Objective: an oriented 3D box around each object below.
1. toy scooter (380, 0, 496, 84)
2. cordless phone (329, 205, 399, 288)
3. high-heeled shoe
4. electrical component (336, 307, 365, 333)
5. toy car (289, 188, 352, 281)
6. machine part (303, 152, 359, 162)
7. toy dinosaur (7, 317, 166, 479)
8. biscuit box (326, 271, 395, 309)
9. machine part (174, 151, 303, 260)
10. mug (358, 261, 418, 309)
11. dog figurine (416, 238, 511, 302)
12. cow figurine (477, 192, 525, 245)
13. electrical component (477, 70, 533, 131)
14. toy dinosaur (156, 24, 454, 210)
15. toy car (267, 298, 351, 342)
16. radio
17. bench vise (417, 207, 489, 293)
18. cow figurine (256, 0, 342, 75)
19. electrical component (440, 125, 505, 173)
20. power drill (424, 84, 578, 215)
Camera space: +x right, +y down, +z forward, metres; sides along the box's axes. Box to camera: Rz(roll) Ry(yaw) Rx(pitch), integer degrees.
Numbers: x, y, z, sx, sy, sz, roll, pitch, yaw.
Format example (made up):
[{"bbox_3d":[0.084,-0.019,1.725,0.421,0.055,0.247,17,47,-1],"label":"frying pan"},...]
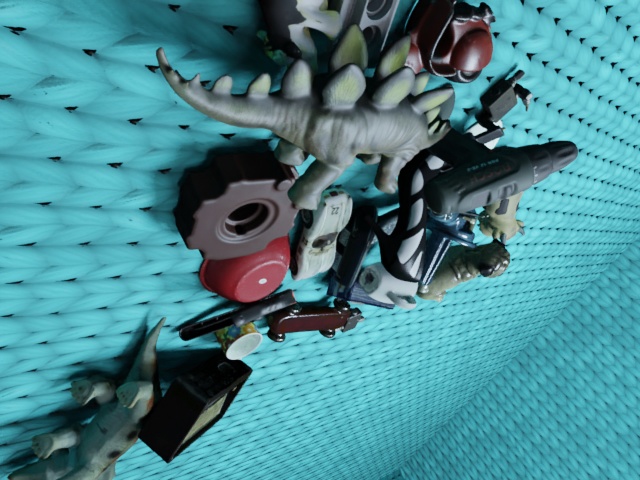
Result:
[{"bbox_3d":[0.163,-0.269,0.696,0.184,0.075,0.135,-15,141,-26],"label":"toy scooter"},{"bbox_3d":[0.102,-0.005,0.975,0.184,0.089,0.146,-22,145,-34],"label":"cordless phone"},{"bbox_3d":[0.178,-0.052,0.891,0.249,0.145,0.086,-46,-169,-14],"label":"high-heeled shoe"},{"bbox_3d":[0.071,0.184,1.247,0.094,0.021,0.063,-13,140,-35],"label":"electrical component"},{"bbox_3d":[-0.002,-0.003,0.892,0.073,0.056,0.201,-17,143,-32],"label":"toy car"},{"bbox_3d":[0.010,-0.146,0.736,0.139,0.039,0.084,-3,126,-41],"label":"machine part"},{"bbox_3d":[-0.343,0.299,0.894,0.405,0.131,0.192,-46,166,-1],"label":"toy dinosaur"},{"bbox_3d":[0.094,0.102,1.108,0.202,0.059,0.062,20,84,-54],"label":"biscuit box"},{"bbox_3d":[-0.104,-0.041,0.717,0.179,0.056,0.179,-21,151,-13],"label":"machine part"},{"bbox_3d":[0.128,0.088,1.015,0.107,0.110,0.081,10,130,-45],"label":"mug"},{"bbox_3d":[0.288,0.066,1.138,0.172,0.121,0.190,-43,-170,-20],"label":"dog figurine"},{"bbox_3d":[0.381,-0.079,1.117,0.085,0.127,0.194,-21,144,-21],"label":"cow figurine"},{"bbox_3d":[0.320,-0.233,0.929,0.102,0.045,0.078,-40,151,4],"label":"electrical component"},{"bbox_3d":[0.022,-0.137,0.606,0.471,0.105,0.198,-13,149,-42],"label":"toy dinosaur"},{"bbox_3d":[-0.021,0.157,1.088,0.202,0.053,0.089,2,120,-42],"label":"toy car"},{"bbox_3d":[-0.208,0.281,0.947,0.131,0.073,0.229,-56,171,8],"label":"radio"},{"bbox_3d":[0.241,-0.005,1.056,0.240,0.129,0.223,-67,164,9],"label":"bench vise"},{"bbox_3d":[-0.028,-0.236,0.545,0.098,0.068,0.167,-11,137,-29],"label":"cow figurine"},{"bbox_3d":[0.265,-0.151,0.936,0.119,0.048,0.074,-19,156,26],"label":"electrical component"},{"bbox_3d":[0.233,-0.141,0.809,0.232,0.207,0.086,-28,154,-11],"label":"power drill"}]
